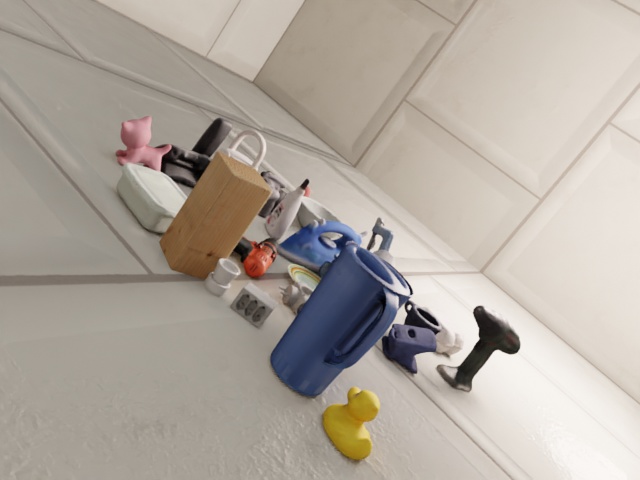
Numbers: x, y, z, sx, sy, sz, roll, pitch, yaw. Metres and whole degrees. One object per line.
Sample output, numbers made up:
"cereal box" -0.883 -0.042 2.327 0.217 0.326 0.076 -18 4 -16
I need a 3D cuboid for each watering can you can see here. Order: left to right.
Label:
"watering can" -0.209 -0.189 1.446 0.101 0.194 0.173 36 15 -3

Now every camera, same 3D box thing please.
"camera" -0.126 -0.119 1.599 0.137 0.100 0.143 33 15 -12

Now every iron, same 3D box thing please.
"iron" 0.013 0.005 1.461 0.259 0.141 0.118 20 22 -46

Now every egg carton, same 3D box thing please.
"egg carton" 0.323 0.247 1.567 0.108 0.069 0.150 22 21 -44

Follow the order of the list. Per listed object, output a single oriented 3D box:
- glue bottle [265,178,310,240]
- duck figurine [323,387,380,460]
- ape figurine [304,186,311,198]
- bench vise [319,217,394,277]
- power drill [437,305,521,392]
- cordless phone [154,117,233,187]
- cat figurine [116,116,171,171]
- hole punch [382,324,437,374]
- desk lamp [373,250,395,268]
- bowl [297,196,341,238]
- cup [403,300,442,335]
"glue bottle" -0.079 -0.087 1.471 0.037 0.173 0.078 27 18 -33
"duck figurine" 0.058 0.272 0.871 0.078 0.086 0.104 27 18 -32
"ape figurine" -0.062 -0.130 1.794 0.076 0.092 0.078 45 17 29
"bench vise" 0.130 0.067 1.387 0.207 0.219 0.121 35 15 -5
"power drill" 0.385 0.264 1.387 0.231 0.208 0.075 23 20 -41
"cordless phone" -0.304 -0.230 1.375 0.094 0.185 0.148 46 18 32
"cat figurine" -0.391 -0.214 1.261 0.128 0.117 0.067 26 18 -35
"hole punch" 0.201 0.232 1.298 0.101 0.091 0.108 35 15 -7
"desk lamp" 0.065 0.118 1.099 0.118 0.213 0.203 37 15 2
"bowl" -0.010 -0.054 1.713 0.168 0.074 0.167 34 15 -10
"cup" 0.228 0.213 1.408 0.092 0.095 0.117 20 22 -47
